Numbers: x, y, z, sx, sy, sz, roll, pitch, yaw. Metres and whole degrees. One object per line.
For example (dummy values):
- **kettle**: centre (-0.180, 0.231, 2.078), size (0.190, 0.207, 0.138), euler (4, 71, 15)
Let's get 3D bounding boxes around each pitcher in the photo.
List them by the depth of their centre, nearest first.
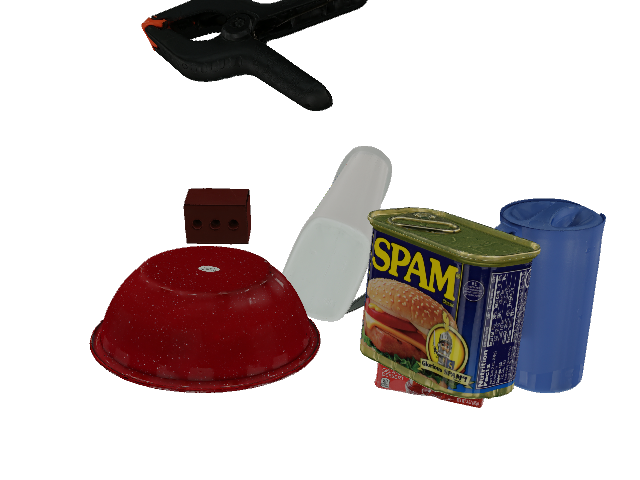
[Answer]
- **pitcher**: centre (0.289, 0.075, 1.402), size (0.149, 0.243, 0.144), euler (5, 20, 15)

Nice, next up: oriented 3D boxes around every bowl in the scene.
- **bowl**: centre (-0.079, 0.045, 0.742), size (0.162, 0.055, 0.162), euler (2, 20, -1)

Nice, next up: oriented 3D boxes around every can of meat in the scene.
- **can of meat**: centre (0.069, 0.034, 0.604), size (0.057, 0.084, 0.102), euler (-6, 19, -37)

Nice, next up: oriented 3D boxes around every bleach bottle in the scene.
- **bleach bottle**: centre (0.026, -0.024, 1.034), size (0.068, 0.103, 0.250), euler (24, 26, 0)

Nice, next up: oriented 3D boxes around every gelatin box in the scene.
- **gelatin box**: centre (0.092, 0.089, 0.853), size (0.089, 0.073, 0.030), euler (10, 23, 11)

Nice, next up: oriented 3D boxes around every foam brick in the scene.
- **foam brick**: centre (-0.125, -0.030, 1.296), size (0.078, 0.053, 0.051), euler (0, 27, 2)

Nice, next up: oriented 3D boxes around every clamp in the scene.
- **clamp**: centre (-0.048, -0.159, 0.802), size (0.172, 0.120, 0.039), euler (16, -35, 21)

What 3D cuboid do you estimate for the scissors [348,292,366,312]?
- **scissors**: centre (0.072, 0.042, 1.286), size (0.201, 0.016, 0.096), euler (-10, 41, -42)
